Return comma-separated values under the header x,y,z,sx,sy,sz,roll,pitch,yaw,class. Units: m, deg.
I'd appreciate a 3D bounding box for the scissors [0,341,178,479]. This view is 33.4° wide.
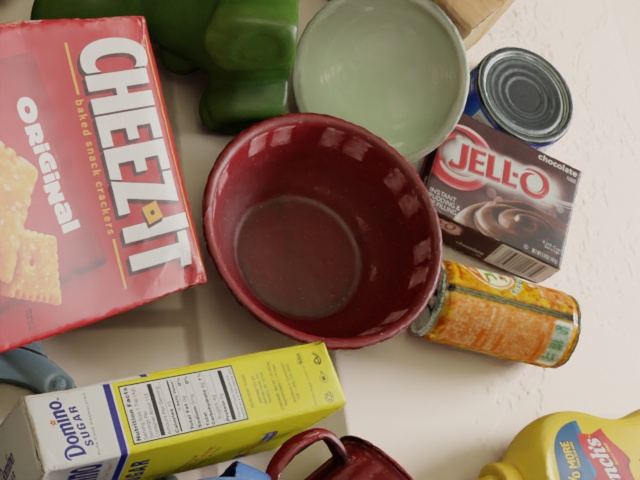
x,y,z,sx,sy,sz,roll,pitch,yaw,class
-0.170,0.089,0.605,0.096,0.016,0.202,-33,83,-29,scissors

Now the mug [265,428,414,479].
x,y,z,sx,sy,sz,roll,pitch,yaw,class
0.007,0.161,0.598,0.081,0.093,0.117,-35,111,-26,mug

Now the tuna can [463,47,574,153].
x,y,z,sx,sy,sz,roll,pitch,yaw,class
0.149,-0.104,0.813,0.086,0.034,0.086,9,65,-19,tuna can

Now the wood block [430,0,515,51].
x,y,z,sx,sy,sz,roll,pitch,yaw,class
0.046,-0.226,0.792,0.206,0.091,0.090,46,58,2,wood block

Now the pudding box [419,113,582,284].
x,y,z,sx,sy,sz,roll,pitch,yaw,class
0.125,-0.031,0.767,0.113,0.039,0.090,26,60,-10,pudding box

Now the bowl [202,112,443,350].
x,y,z,sx,sy,sz,roll,pitch,yaw,class
-0.005,0.001,0.689,0.162,0.055,0.162,9,65,-19,bowl

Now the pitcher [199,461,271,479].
x,y,z,sx,sy,sz,roll,pitch,yaw,class
-0.061,0.181,0.477,0.144,0.243,0.149,-15,67,-27,pitcher

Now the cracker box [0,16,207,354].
x,y,z,sx,sy,sz,roll,pitch,yaw,class
-0.170,-0.027,0.559,0.213,0.072,0.164,-18,98,-48,cracker box

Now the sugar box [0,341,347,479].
x,y,z,sx,sy,sz,roll,pitch,yaw,class
-0.083,0.101,0.575,0.175,0.093,0.048,-10,70,-34,sugar box

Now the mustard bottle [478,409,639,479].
x,y,z,sx,sy,sz,roll,pitch,yaw,class
0.176,0.158,0.693,0.191,0.058,0.096,-1,69,-22,mustard bottle
